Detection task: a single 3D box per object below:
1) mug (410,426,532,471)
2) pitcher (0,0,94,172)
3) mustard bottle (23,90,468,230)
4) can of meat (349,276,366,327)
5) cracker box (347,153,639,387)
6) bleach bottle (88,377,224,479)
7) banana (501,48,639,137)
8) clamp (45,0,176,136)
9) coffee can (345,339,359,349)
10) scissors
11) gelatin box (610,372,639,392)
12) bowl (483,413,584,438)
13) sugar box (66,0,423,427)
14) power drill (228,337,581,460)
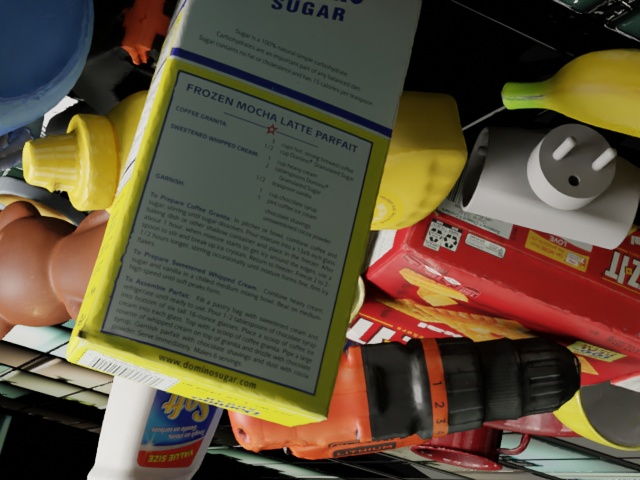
[{"bbox_3d":[0.154,0.181,1.062,0.117,0.081,0.093,3,160,28],"label":"mug"},{"bbox_3d":[-0.202,-0.078,0.475,0.243,0.149,0.145,-8,109,42],"label":"pitcher"},{"bbox_3d":[-0.036,-0.035,0.482,0.191,0.058,0.096,-1,163,-27],"label":"mustard bottle"},{"bbox_3d":[-0.034,0.017,0.629,0.102,0.057,0.084,36,173,-15],"label":"can of meat"},{"bbox_3d":[0.102,0.033,0.648,0.164,0.072,0.214,22,161,-6],"label":"cracker box"},{"bbox_3d":[-0.113,0.127,0.816,0.068,0.251,0.102,-3,156,42],"label":"bleach bottle"},{"bbox_3d":[0.179,-0.043,0.447,0.197,0.037,0.070,18,180,-11],"label":"banana"},{"bbox_3d":[-0.088,-0.069,0.552,0.164,0.036,0.210,10,166,7],"label":"clamp"},{"bbox_3d":[0.011,0.084,0.839,0.103,0.103,0.140,2,159,31],"label":"coffee can"},{"bbox_3d":[-0.187,-0.001,0.861,0.096,0.016,0.201,-4,154,39],"label":"scissors"},{"bbox_3d":[0.207,0.045,0.619,0.030,0.073,0.089,18,158,-12],"label":"gelatin box"},{"bbox_3d":[0.165,0.125,0.926,0.162,0.055,0.162,12,162,4],"label":"bowl"},{"bbox_3d":[-0.025,-0.027,0.405,0.093,0.176,0.048,20,159,-15],"label":"sugar box"},{"bbox_3d":[0.043,0.092,0.621,0.184,0.057,0.188,-4,166,-2],"label":"power drill"}]
